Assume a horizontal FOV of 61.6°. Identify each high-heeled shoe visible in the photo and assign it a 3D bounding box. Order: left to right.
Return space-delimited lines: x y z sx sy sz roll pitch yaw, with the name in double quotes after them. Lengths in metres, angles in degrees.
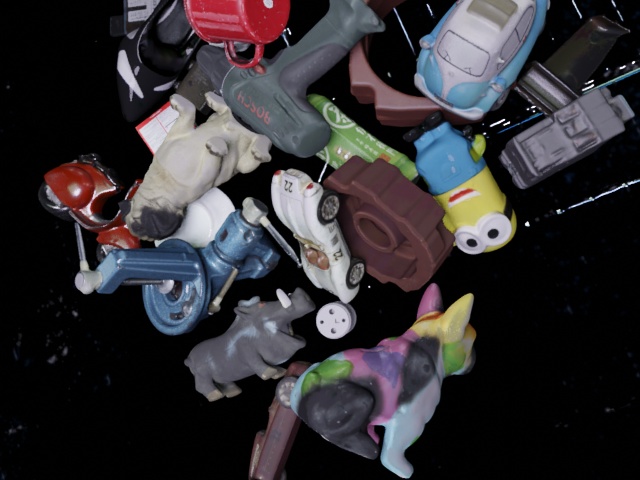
-0.167 -0.256 0.660 0.145 0.086 0.248 18 91 44 "high-heeled shoe"

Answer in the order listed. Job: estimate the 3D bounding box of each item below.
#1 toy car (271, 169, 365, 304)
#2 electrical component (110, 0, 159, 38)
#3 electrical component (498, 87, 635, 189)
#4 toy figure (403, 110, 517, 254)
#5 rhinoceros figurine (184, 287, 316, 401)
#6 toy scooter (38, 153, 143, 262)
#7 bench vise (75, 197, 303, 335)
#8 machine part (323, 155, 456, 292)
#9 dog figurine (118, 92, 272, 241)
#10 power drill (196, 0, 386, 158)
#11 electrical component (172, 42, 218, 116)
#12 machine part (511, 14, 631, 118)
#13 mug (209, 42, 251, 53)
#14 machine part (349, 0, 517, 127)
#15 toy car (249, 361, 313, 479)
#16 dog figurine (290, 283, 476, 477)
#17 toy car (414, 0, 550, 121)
-0.001 -0.002 0.642 0.074 0.201 0.056 26 62 40 "toy car"
-0.259 -0.325 0.780 0.119 0.047 0.074 1 86 10 "electrical component"
0.284 -0.117 0.622 0.134 0.115 0.058 -30 84 10 "electrical component"
0.172 -0.067 0.639 0.089 0.082 0.180 -35 96 -35 "toy figure"
-0.087 0.134 0.709 0.190 0.073 0.112 -32 70 10 "rhinoceros figurine"
-0.300 -0.059 0.759 0.184 0.075 0.135 43 96 8 "toy scooter"
-0.166 0.034 0.650 0.223 0.240 0.129 -40 64 29 "bench vise"
0.074 -0.018 0.633 0.179 0.179 0.056 41 68 11 "machine part"
-0.162 -0.086 0.718 0.190 0.172 0.121 -50 63 32 "dog figurine"
-0.038 -0.227 0.645 0.207 0.086 0.232 -43 65 13 "power drill"
-0.167 -0.225 0.755 0.102 0.045 0.078 44 94 11 "electrical component"
0.309 -0.217 0.662 0.139 0.039 0.084 -45 74 7 "machine part"
-0.121 -0.316 0.739 0.110 0.081 0.107 -10 94 7 "mug"
0.140 -0.248 0.674 0.202 0.087 0.201 0 86 13 "machine part"
-0.054 0.249 0.682 0.053 0.089 0.202 22 93 12 "toy car"
0.089 0.139 0.627 0.191 0.108 0.219 34 80 -21 "dog figurine"
0.177 -0.217 0.570 0.109 0.103 0.161 37 96 10 "toy car"
